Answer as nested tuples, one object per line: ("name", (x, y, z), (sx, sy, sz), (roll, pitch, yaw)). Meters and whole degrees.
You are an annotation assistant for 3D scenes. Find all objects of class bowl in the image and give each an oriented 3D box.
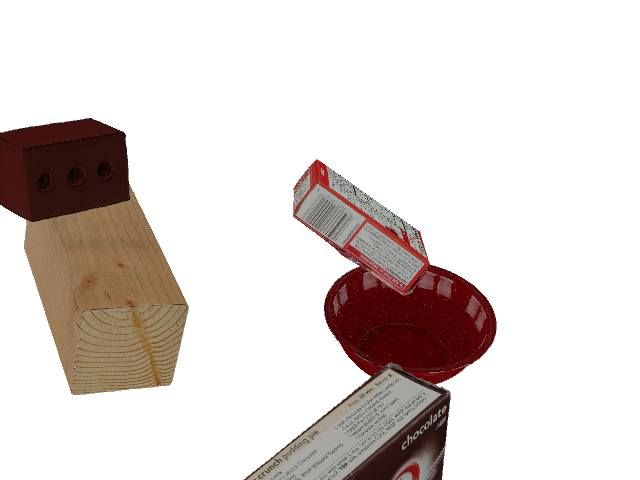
("bowl", (0.082, 0.088, 1.008), (0.162, 0.055, 0.162), (3, 37, -3))

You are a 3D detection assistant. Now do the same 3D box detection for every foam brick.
("foam brick", (-0.181, -0.051, 0.746), (0.078, 0.053, 0.051), (-16, 27, -35))

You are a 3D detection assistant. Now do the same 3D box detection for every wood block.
("wood block", (-0.195, 0.030, 0.942), (0.090, 0.091, 0.206), (-2, 36, -27))

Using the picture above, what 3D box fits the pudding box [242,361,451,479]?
("pudding box", (0.009, 0.119, 0.463), (0.039, 0.090, 0.113), (25, 41, 31))

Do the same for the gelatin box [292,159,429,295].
("gelatin box", (0.025, -0.009, 0.676), (0.089, 0.030, 0.073), (36, 12, -10))
